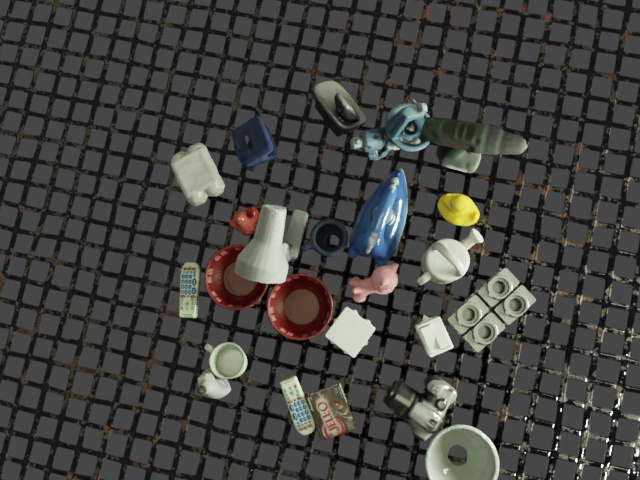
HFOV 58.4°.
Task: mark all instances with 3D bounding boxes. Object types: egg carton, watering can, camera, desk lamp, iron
[{"bbox_3d":[-0.312,-0.166,1.454,0.107,0.069,0.150,-28,82,1],"label":"egg carton"},{"bbox_3d":[0.296,0.041,1.320,0.101,0.194,0.173,28,86,7],"label":"watering can"},{"bbox_3d":[0.227,0.375,1.332,0.136,0.101,0.143,32,86,7],"label":"camera"},{"bbox_3d":[-0.113,0.004,1.346,0.118,0.213,0.203,14,84,6],"label":"desk lamp"},{"bbox_3d":[0.152,-0.068,1.371,0.118,0.141,0.258,19,85,7],"label":"iron"}]

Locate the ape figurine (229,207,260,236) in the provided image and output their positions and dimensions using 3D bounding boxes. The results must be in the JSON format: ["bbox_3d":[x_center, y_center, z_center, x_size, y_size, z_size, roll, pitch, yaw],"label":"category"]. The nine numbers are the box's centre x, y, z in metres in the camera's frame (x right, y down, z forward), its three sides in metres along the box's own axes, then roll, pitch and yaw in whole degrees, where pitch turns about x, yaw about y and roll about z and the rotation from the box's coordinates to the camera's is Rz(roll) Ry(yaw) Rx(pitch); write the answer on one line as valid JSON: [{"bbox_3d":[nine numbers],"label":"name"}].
[{"bbox_3d":[-0.189,-0.050,1.420,0.077,0.092,0.076,-11,82,3],"label":"ape figurine"}]

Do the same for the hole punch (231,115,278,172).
[{"bbox_3d":[-0.168,-0.242,1.442,0.101,0.091,0.108,-24,82,1],"label":"hole punch"}]

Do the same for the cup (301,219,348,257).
[{"bbox_3d":[0.013,0.005,1.396,0.117,0.095,0.091,-23,82,1],"label":"cup"}]

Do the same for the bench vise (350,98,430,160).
[{"bbox_3d":[0.182,-0.252,1.351,0.207,0.220,0.121,-33,82,0],"label":"bench vise"}]

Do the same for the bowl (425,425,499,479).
[{"bbox_3d":[0.322,0.508,1.322,0.167,0.075,0.167,-1,83,4],"label":"bowl"}]

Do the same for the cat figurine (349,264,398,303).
[{"bbox_3d":[0.132,0.102,1.364,0.128,0.118,0.067,-20,82,2],"label":"cat figurine"}]

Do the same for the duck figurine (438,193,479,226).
[{"bbox_3d":[0.339,-0.079,1.386,0.104,0.086,0.077,31,86,7],"label":"duck figurine"}]

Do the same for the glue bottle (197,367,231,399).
[{"bbox_3d":[-0.257,0.340,1.337,0.037,0.173,0.078,-32,82,0],"label":"glue bottle"}]

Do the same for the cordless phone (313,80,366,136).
[{"bbox_3d":[0.043,-0.340,1.390,0.094,0.185,0.147,-40,82,-1],"label":"cordless phone"}]

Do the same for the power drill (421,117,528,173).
[{"bbox_3d":[0.348,-0.223,1.341,0.229,0.208,0.076,15,84,6],"label":"power drill"}]
